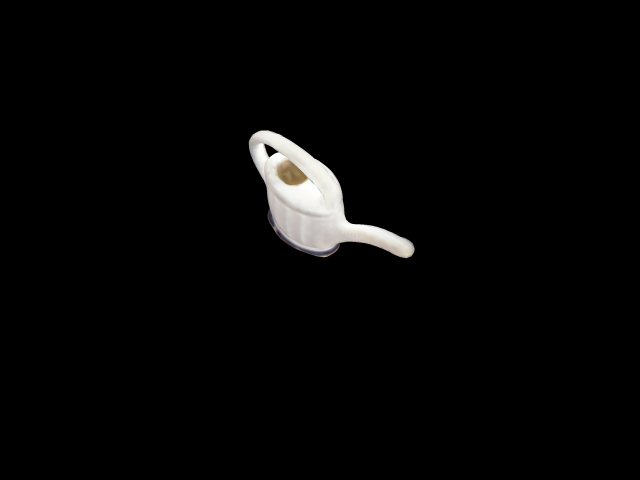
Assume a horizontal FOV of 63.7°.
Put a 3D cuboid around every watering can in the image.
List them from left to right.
[{"bbox_3d":[0.003,-0.043,0.850,0.105,0.351,0.219,-39,-23,-20],"label":"watering can"}]
